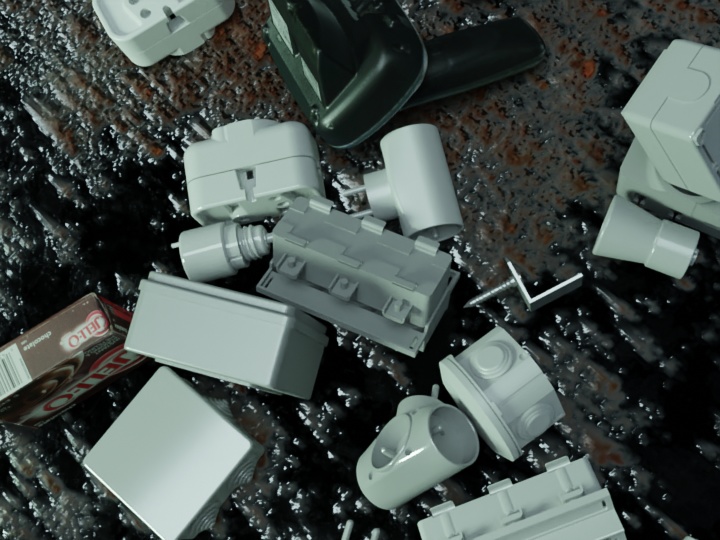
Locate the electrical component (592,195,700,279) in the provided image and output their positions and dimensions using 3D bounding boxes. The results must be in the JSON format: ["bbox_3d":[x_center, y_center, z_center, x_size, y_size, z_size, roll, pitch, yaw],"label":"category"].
[{"bbox_3d":[0.198,-0.020,0.735,0.065,0.044,0.044,22,81,10],"label":"electrical component"}]

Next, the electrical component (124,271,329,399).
[{"bbox_3d":[-0.088,0.047,0.734,0.109,0.108,0.056,13,82,13],"label":"electrical component"}]

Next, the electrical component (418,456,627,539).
[{"bbox_3d":[0.103,0.172,0.689,0.121,0.078,0.063,-22,44,4],"label":"electrical component"}]

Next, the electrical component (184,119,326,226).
[{"bbox_3d":[-0.078,-0.072,0.789,0.095,0.053,0.059,-12,75,7],"label":"electrical component"}]

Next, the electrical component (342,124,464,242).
[{"bbox_3d":[0.027,-0.056,0.772,0.079,0.043,0.077,-15,74,6],"label":"electrical component"}]

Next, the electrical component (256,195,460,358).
[{"bbox_3d":[0.000,0.000,0.746,0.121,0.063,0.078,22,53,14],"label":"electrical component"}]

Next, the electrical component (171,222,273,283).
[{"bbox_3d":[-0.096,-0.016,0.786,0.078,0.040,0.040,-14,75,6],"label":"electrical component"}]

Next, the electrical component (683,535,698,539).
[{"bbox_3d":[0.202,0.201,0.680,0.044,0.044,0.065,41,82,16],"label":"electrical component"}]

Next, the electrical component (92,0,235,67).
[{"bbox_3d":[-0.149,-0.204,0.831,0.095,0.059,0.053,-31,73,2],"label":"electrical component"}]

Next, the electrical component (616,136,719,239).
[{"bbox_3d":[0.226,-0.063,0.731,0.089,0.055,0.050,25,82,15],"label":"electrical component"}]

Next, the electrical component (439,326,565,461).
[{"bbox_3d":[0.093,0.081,0.709,0.051,0.080,0.080,-36,73,-5],"label":"electrical component"}]

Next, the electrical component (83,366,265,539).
[{"bbox_3d":[-0.127,0.130,0.752,0.100,0.048,0.099,38,86,16],"label":"electrical component"}]

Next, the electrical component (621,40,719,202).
[{"bbox_3d":[0.213,-0.089,0.668,0.061,0.096,0.061,30,83,43],"label":"electrical component"}]

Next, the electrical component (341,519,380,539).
[{"bbox_3d":[-0.008,0.205,0.713,0.083,0.047,0.075,15,80,13],"label":"electrical component"}]

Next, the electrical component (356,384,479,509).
[{"bbox_3d":[0.040,0.111,0.719,0.044,0.077,0.079,34,42,-19],"label":"electrical component"}]
